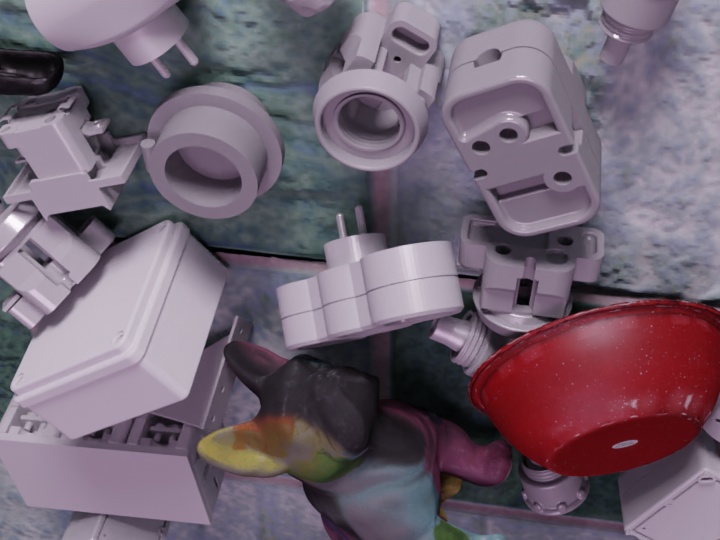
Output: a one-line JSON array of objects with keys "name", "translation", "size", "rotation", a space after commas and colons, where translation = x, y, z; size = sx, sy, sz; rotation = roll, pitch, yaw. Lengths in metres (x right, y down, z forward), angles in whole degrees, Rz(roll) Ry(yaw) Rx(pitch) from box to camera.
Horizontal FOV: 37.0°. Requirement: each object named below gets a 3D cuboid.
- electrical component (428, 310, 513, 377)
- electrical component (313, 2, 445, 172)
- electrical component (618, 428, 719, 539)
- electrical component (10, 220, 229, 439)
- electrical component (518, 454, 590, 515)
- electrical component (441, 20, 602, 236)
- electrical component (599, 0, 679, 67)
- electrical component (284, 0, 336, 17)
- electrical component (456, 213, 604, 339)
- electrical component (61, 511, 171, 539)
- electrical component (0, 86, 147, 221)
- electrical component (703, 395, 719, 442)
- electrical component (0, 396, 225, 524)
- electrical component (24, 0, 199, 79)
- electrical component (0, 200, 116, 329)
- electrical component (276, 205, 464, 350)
[{"name": "electrical component", "translation": [0.074, 0.045, 0.669], "size": [0.062, 0.043, 0.043], "rotation": [22, 136, -8]}, {"name": "electrical component", "translation": [0.008, -0.087, 0.540], "size": [0.058, 0.057, 0.078], "rotation": [27, 135, -14]}, {"name": "electrical component", "translation": [0.228, 0.141, 0.723], "size": [0.062, 0.061, 0.096], "rotation": [28, 126, -15]}, {"name": "electrical component", "translation": [-0.147, 0.037, 0.668], "size": [0.109, 0.108, 0.056], "rotation": [-22, 128, 31]}, {"name": "electrical component", "translation": [0.131, 0.136, 0.749], "size": [0.048, 0.048, 0.062], "rotation": [-9, 125, 22]}, {"name": "electrical component", "translation": [0.083, -0.072, 0.535], "size": [0.054, 0.059, 0.095], "rotation": [-14, 130, 26]}, {"name": "electrical component", "translation": [0.126, -0.121, 0.493], "size": [0.035, 0.035, 0.061], "rotation": [15, 139, -1]}, {"name": "electrical component", "translation": [-0.034, -0.150, 0.502], "size": [0.035, 0.035, 0.061], "rotation": [-26, 122, 34]}, {"name": "electrical component", "translation": [0.094, 0.002, 0.610], "size": [0.078, 0.058, 0.057], "rotation": [7, 134, 6]}, {"name": "electrical component", "translation": [-0.197, 0.209, 0.864], "size": [0.061, 0.096, 0.062], "rotation": [-26, 124, 37]}, {"name": "electrical component", "translation": [-0.168, -0.068, 0.614], "size": [0.081, 0.042, 0.063], "rotation": [-8, 129, 20]}, {"name": "electrical component", "translation": [0.259, 0.075, 0.654], "size": [0.079, 0.043, 0.077], "rotation": [17, 136, -4]}, {"name": "electrical component", "translation": [-0.184, 0.134, 0.809], "size": [0.150, 0.061, 0.089], "rotation": [3, 135, 11]}, {"name": "electrical component", "translation": [-0.112, -0.129, 0.536], "size": [0.077, 0.043, 0.079], "rotation": [-17, 129, 28]}, {"name": "electrical component", "translation": [-0.199, -0.012, 0.661], "size": [0.057, 0.058, 0.078], "rotation": [44, 86, -19]}, {"name": "electrical component", "translation": [0.000, 0.000, 0.627], "size": [0.052, 0.073, 0.138], "rotation": [-5, 171, -38]}]
